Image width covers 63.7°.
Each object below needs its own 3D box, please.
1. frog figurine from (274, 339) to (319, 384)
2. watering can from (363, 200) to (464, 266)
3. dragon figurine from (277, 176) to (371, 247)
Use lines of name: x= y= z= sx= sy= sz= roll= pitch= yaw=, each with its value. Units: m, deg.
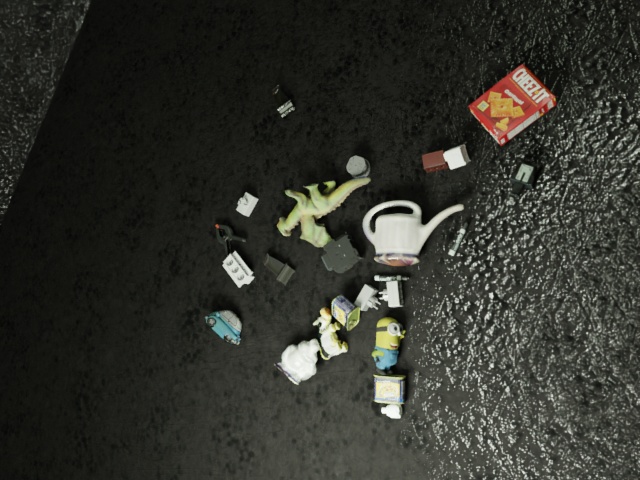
frog figurine: x=-0.060 y=0.409 z=1.800 sx=0.160 sy=0.121 sz=0.139 roll=-52 pitch=47 yaw=-3
watering can: x=0.302 y=-0.024 z=1.717 sx=0.347 sy=0.103 sz=0.226 roll=0 pitch=80 yaw=27
dragon figurine: x=0.006 y=-0.096 z=1.906 sx=0.409 sy=0.123 sz=0.242 roll=-5 pitch=94 yaw=28
